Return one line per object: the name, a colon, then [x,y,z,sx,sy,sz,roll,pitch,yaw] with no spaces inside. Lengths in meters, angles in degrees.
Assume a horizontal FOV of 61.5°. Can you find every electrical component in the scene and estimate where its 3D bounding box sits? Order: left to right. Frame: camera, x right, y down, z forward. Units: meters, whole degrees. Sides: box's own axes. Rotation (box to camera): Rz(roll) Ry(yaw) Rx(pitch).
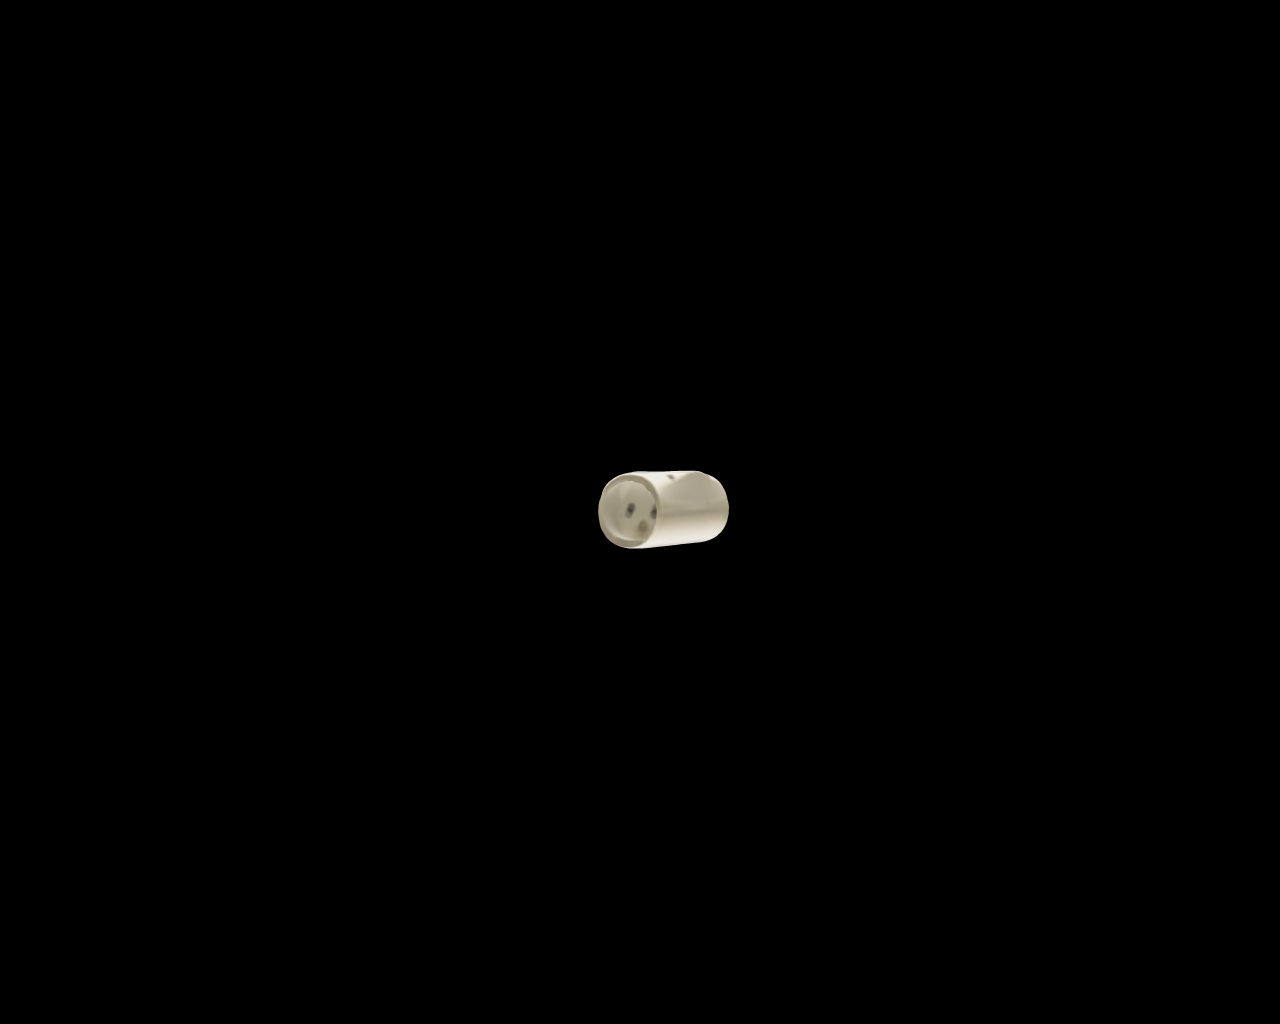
electrical component: [0.001,-0.003,0.650,0.079,0.043,0.077,2,3,36]
